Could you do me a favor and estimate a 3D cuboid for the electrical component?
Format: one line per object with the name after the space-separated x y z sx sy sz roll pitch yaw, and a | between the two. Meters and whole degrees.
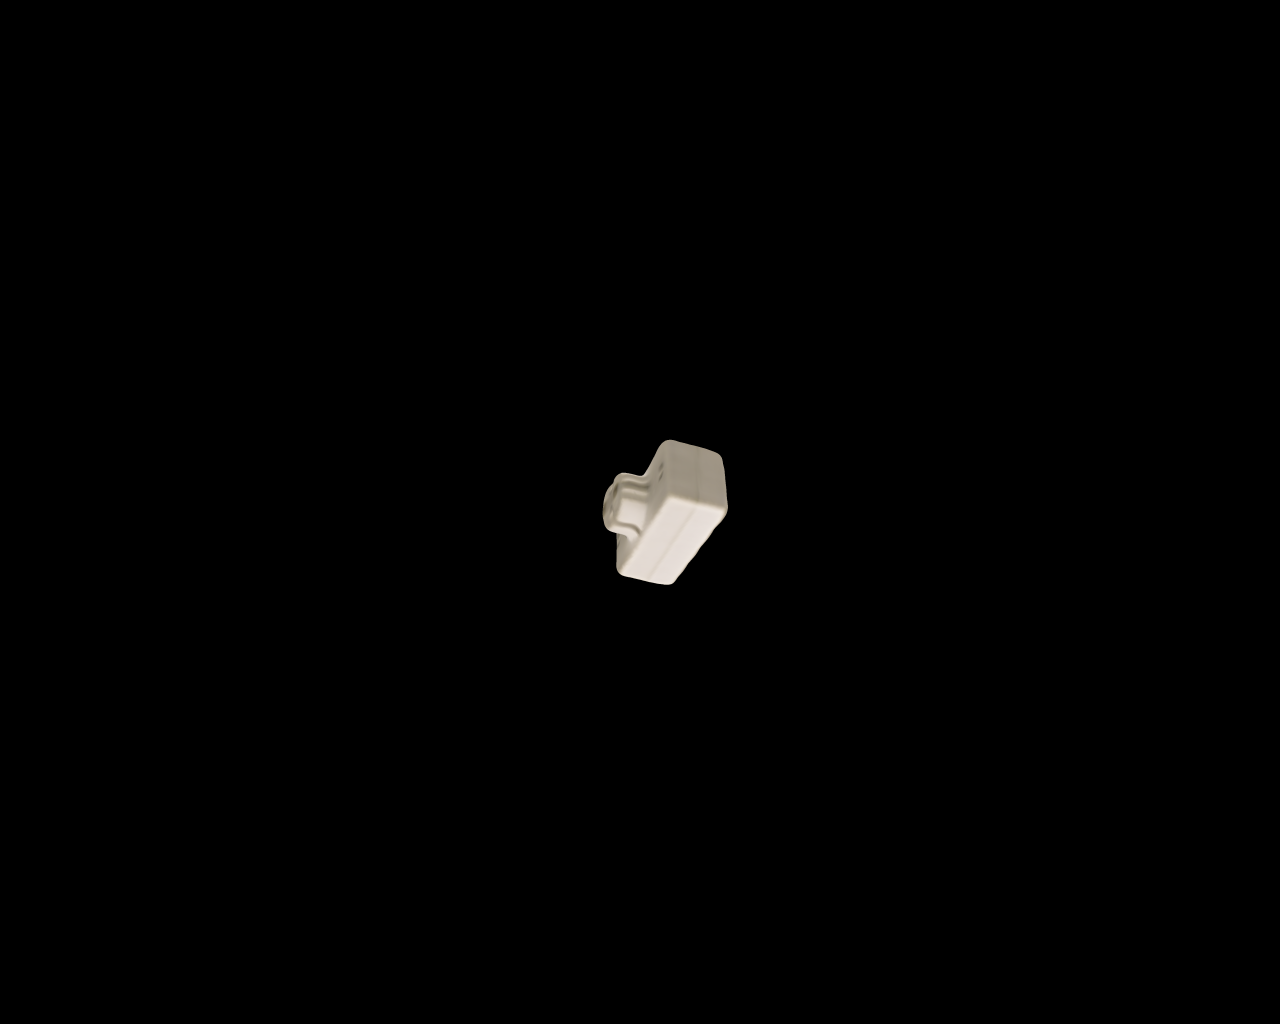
0.001 -0.003 0.650 0.076 0.047 0.083 14 -42 -16 | electrical component
